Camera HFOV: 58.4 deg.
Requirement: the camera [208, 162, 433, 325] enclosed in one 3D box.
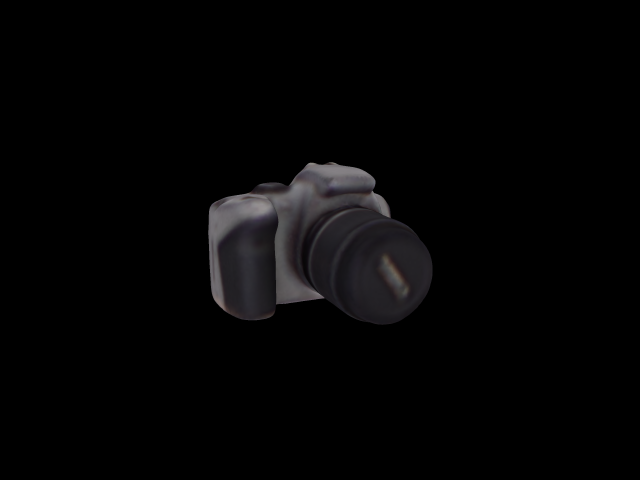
[{"bbox_3d":[0.004,0.001,0.400,0.143,0.101,0.136,-6,15,-23],"label":"camera"}]
